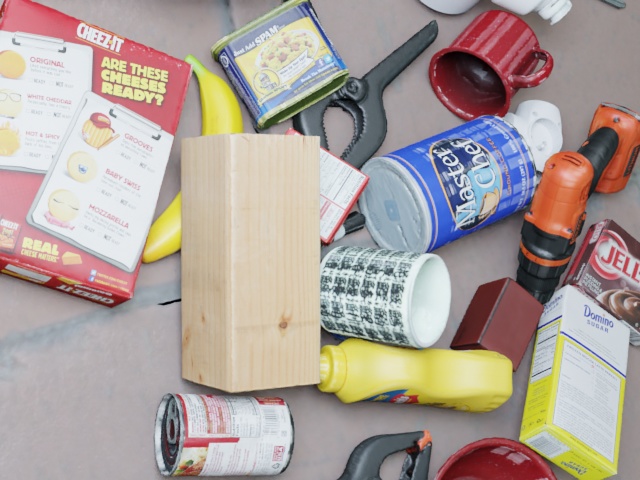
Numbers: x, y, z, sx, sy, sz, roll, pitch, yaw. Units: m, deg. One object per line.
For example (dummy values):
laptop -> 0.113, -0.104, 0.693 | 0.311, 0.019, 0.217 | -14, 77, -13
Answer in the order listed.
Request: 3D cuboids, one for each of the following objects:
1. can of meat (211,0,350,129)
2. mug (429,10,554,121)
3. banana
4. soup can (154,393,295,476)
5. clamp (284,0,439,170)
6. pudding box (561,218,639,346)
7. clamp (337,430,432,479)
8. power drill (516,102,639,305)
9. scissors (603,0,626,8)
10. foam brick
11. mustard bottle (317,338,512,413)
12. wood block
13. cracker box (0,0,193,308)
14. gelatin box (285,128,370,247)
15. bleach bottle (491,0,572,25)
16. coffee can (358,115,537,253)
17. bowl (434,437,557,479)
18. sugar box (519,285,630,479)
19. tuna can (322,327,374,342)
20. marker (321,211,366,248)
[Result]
can of meat -> -0.034, -0.160, 0.973 | 0.102, 0.057, 0.084 | -31, 86, -6
mug -> 0.179, -0.177, 1.071 | 0.081, 0.117, 0.093 | -49, 132, -31
banana -> -0.108, -0.067, 0.951 | 0.069, 0.037, 0.198 | 12, 72, -4
soup can -> -0.080, 0.164, 0.896 | 0.102, 0.069, 0.068 | 6, 77, -25
clamp -> 0.035, -0.146, 1.032 | 0.164, 0.036, 0.210 | 7, 78, -16
pudding box -> 0.320, 0.046, 1.132 | 0.113, 0.039, 0.090 | 38, 66, -14
clamp -> 0.047, 0.241, 0.958 | 0.171, 0.039, 0.120 | -31, 95, -28
power drill -> 0.260, -0.040, 1.076 | 0.057, 0.184, 0.187 | 26, 46, 19
scissors -> 0.252, -0.288, 1.183 | 0.201, 0.016, 0.096 | 36, 68, -15
foam brick -> 0.174, 0.085, 1.045 | 0.051, 0.053, 0.078 | 36, 67, -15
mustard bottle -> 0.071, 0.121, 0.962 | 0.191, 0.096, 0.058 | 8, 77, -24
wood block -> -0.059, 0.016, 0.897 | 0.090, 0.090, 0.206 | -1, 92, -33
cracker box -> -0.212, -0.070, 0.880 | 0.164, 0.072, 0.213 | 19, 70, -23
gelatin box -> -0.010, -0.048, 0.974 | 0.089, 0.030, 0.073 | 32, 83, 2
bleach bottle -> 0.158, -0.317, 1.053 | 0.250, 0.068, 0.102 | 43, 71, -9
coffee can -> 0.121, -0.051, 1.019 | 0.140, 0.103, 0.103 | -23, 90, -28
bowl -> 0.153, 0.266, 0.995 | 0.161, 0.055, 0.162 | 6, 77, -25
sugar box -> 0.253, 0.139, 1.050 | 0.093, 0.048, 0.176 | 35, 46, -16
tuna can -> 0.038, 0.053, 0.996 | 0.086, 0.034, 0.086 | 6, 77, -25
marker -> -0.006, 0.001, 0.994 | 0.120, 0.020, 0.020 | -26, 91, -28
